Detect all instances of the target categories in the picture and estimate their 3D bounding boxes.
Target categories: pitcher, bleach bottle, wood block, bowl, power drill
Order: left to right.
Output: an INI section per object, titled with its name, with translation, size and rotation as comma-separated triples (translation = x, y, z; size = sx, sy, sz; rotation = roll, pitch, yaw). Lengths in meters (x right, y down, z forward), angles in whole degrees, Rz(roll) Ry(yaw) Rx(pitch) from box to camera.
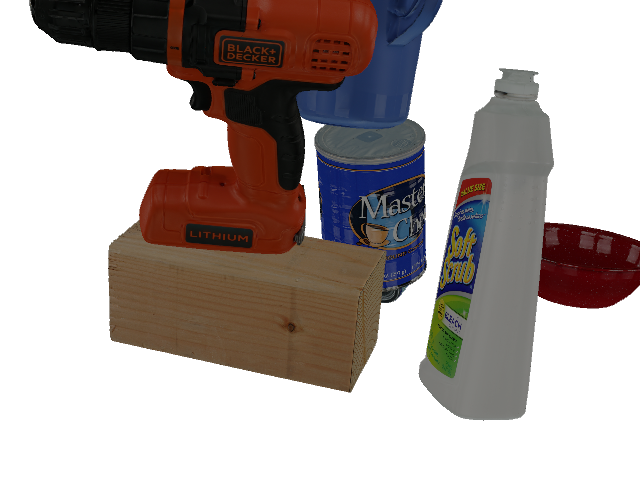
[power drill]
translation = -0.069, -0.073, 0.620
size = 0.184, 0.057, 0.188
rotation = 6, -40, -3
[wood block]
translation = -0.060, 0.046, 0.871
size = 0.206, 0.091, 0.090
rotation = 11, 26, 14
[pitcher]
translation = 0.043, -0.223, 0.931
size = 0.145, 0.243, 0.149
rotation = 8, 15, 7
[bleach bottle]
translation = 0.127, 0.000, 0.789
size = 0.068, 0.251, 0.103
rotation = 2, 14, -14
[bowl]
translation = 0.264, 0.029, 1.103
size = 0.162, 0.055, 0.162
rotation = 5, 17, -2

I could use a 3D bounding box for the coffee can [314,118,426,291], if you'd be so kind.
[coffee can]
translation = 0.049, -0.036, 1.016
size = 0.103, 0.140, 0.103
rotation = -3, 29, 2

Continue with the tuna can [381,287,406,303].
[tuna can]
translation = 0.063, 0.031, 1.223
size = 0.086, 0.086, 0.033
rotation = 0, 39, 47
